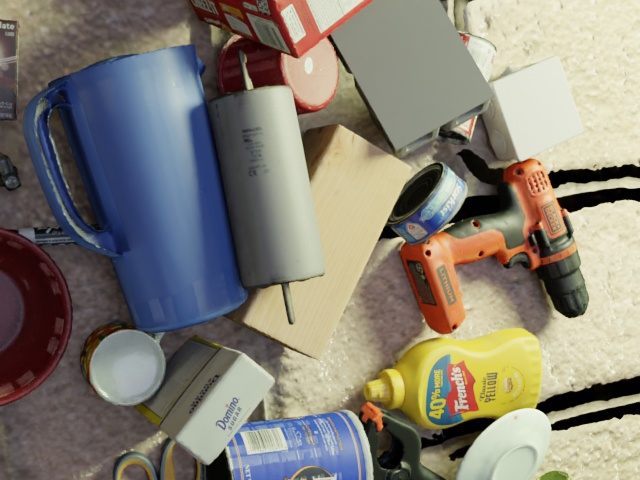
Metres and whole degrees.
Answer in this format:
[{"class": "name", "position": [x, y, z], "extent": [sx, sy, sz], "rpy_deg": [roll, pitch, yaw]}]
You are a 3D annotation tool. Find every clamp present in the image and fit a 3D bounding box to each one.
[{"class": "clamp", "position": [0.067, 0.245, 1.091], "extent": [0.120, 0.039, 0.171], "rpy_deg": [-40, 120, -18]}]

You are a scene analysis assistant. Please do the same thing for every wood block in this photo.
[{"class": "wood block", "position": [-0.007, 0.001, 1.036], "extent": [0.090, 0.090, 0.206], "rpy_deg": [28, 82, -20]}]

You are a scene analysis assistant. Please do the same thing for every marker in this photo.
[{"class": "marker", "position": [-0.244, -0.004, 0.981], "extent": [0.121, 0.020, 0.020], "rpy_deg": [-4, 94, -21]}]

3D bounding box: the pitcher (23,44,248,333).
[{"class": "pitcher", "position": [-0.154, -0.043, 0.948], "extent": [0.149, 0.145, 0.243], "rpy_deg": [-14, 97, 4]}]

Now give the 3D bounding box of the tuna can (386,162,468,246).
[{"class": "tuna can", "position": [0.107, -0.037, 1.080], "extent": [0.033, 0.086, 0.086], "rpy_deg": [41, 78, -17]}]

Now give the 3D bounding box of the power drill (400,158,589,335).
[{"class": "power drill", "position": [0.190, 0.028, 1.133], "extent": [0.187, 0.057, 0.184], "rpy_deg": [-26, 99, -21]}]

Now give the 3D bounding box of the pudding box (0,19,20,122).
[{"class": "pudding box", "position": [-0.322, -0.150, 0.932], "extent": [0.113, 0.039, 0.090], "rpy_deg": [1, 92, -21]}]

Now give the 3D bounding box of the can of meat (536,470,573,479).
[{"class": "can of meat", "position": [0.253, 0.315, 1.171], "extent": [0.102, 0.058, 0.084], "rpy_deg": [-37, 102, -16]}]

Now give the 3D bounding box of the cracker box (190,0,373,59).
[{"class": "cracker box", "position": [-0.002, -0.269, 0.975], "extent": [0.213, 0.164, 0.072], "rpy_deg": [-41, 131, -17]}]

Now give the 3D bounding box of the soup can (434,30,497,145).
[{"class": "soup can", "position": [0.136, -0.156, 1.095], "extent": [0.068, 0.069, 0.102], "rpy_deg": [19, 85, -21]}]

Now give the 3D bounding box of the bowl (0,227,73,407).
[{"class": "bowl", "position": [-0.303, 0.066, 0.942], "extent": [0.161, 0.055, 0.162], "rpy_deg": [-1, 93, -21]}]

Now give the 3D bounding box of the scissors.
[{"class": "scissors", "position": [-0.158, 0.286, 1.031], "extent": [0.096, 0.016, 0.202], "rpy_deg": [6, 90, -20]}]

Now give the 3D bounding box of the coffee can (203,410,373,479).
[{"class": "coffee can", "position": [-0.033, 0.223, 1.030], "extent": [0.140, 0.103, 0.103], "rpy_deg": [-3, 94, -21]}]

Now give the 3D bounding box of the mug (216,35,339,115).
[{"class": "mug", "position": [-0.029, -0.159, 1.012], "extent": [0.117, 0.082, 0.093], "rpy_deg": [-23, 104, -45]}]

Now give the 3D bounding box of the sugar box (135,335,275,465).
[{"class": "sugar box", "position": [-0.107, 0.140, 0.957], "extent": [0.048, 0.176, 0.093], "rpy_deg": [42, 77, -18]}]

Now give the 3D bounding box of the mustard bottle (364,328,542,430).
[{"class": "mustard bottle", "position": [0.136, 0.148, 1.115], "extent": [0.191, 0.058, 0.096], "rpy_deg": [-4, 107, -20]}]
